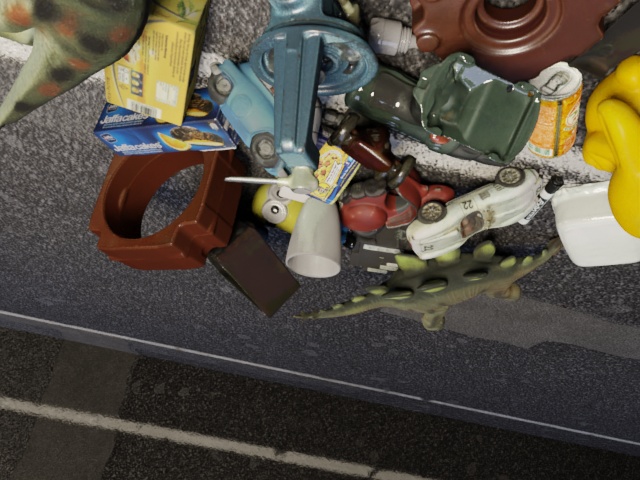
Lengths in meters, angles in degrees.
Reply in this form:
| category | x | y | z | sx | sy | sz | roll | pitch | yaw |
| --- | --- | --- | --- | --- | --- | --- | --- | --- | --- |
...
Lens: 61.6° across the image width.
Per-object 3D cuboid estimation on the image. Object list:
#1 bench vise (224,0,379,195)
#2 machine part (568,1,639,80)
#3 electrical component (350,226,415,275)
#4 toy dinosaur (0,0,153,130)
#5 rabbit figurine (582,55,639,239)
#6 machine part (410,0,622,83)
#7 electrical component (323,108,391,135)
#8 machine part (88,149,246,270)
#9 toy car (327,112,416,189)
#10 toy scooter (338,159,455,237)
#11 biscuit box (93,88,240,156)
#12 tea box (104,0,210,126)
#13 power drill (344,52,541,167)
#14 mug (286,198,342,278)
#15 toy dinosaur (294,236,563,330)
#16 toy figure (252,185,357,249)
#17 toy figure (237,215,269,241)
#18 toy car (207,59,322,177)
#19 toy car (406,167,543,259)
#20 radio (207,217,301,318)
| category | x | y | z | sx | sy | sz | roll | pitch | yaw |
| --- | --- | --- | --- | --- | --- | --- | --- | --- | --- |
| bench vise | -0.016 | -0.164 | 0.466 | 0.129 | 0.240 | 0.223 | 1 | 169 | 11 |
| machine part | 0.296 | -0.198 | 0.488 | 0.084 | 0.039 | 0.139 | 16 | 153 | -24 |
| electrical component | 0.113 | 0.014 | 0.973 | 0.115 | 0.058 | 0.134 | 11 | 155 | 3 |
| toy dinosaur | -0.202 | -0.225 | 0.438 | 0.192 | 0.131 | 0.404 | 21 | 138 | -3 |
| rabbit figurine | 0.334 | -0.090 | 0.542 | 0.122 | 0.173 | 0.162 | 3 | 158 | 24 |
| machine part | 0.170 | -0.214 | 0.479 | 0.179 | 0.056 | 0.179 | 7 | 155 | 3 |
| electrical component | 0.053 | -0.154 | 0.687 | 0.094 | 0.021 | 0.063 | 17 | 154 | -12 |
| machine part | -0.217 | -0.060 | 0.776 | 0.202 | 0.201 | 0.087 | -4 | 153 | 26 |
| toy car | 0.056 | -0.104 | 0.606 | 0.089 | 0.053 | 0.202 | 38 | -174 | -5 |
| toy scooter | 0.099 | -0.066 | 0.789 | 0.184 | 0.075 | 0.135 | -8 | 151 | 23 |
| biscuit box | -0.205 | -0.158 | 0.730 | 0.203 | 0.063 | 0.059 | -1 | 151 | 22 |
| tea box | -0.186 | -0.213 | 0.601 | 0.098 | 0.068 | 0.169 | 17 | 152 | -14 |
| power drill | 0.146 | -0.129 | 0.565 | 0.232 | 0.086 | 0.207 | 22 | -167 | -9 |
| mug | -0.002 | -0.002 | 0.809 | 0.081 | 0.107 | 0.109 | 5 | 155 | 8 |
| toy dinosaur | 0.190 | 0.078 | 0.932 | 0.472 | 0.105 | 0.198 | -23 | 149 | 17 |
| toy figure | -0.026 | -0.036 | 0.891 | 0.180 | 0.082 | 0.089 | 21 | 150 | -20 |
| toy figure | -0.170 | -0.031 | 0.990 | 0.154 | 0.058 | 0.064 | 25 | 126 | -24 |
| toy car | -0.051 | -0.153 | 0.631 | 0.103 | 0.161 | 0.109 | -34 | -178 | 9 |
| toy car | 0.219 | -0.037 | 0.756 | 0.202 | 0.056 | 0.073 | -24 | 141 | 4 |
| radio | -0.135 | 0.022 | 0.856 | 0.230 | 0.073 | 0.131 | 26 | 156 | 56 |
